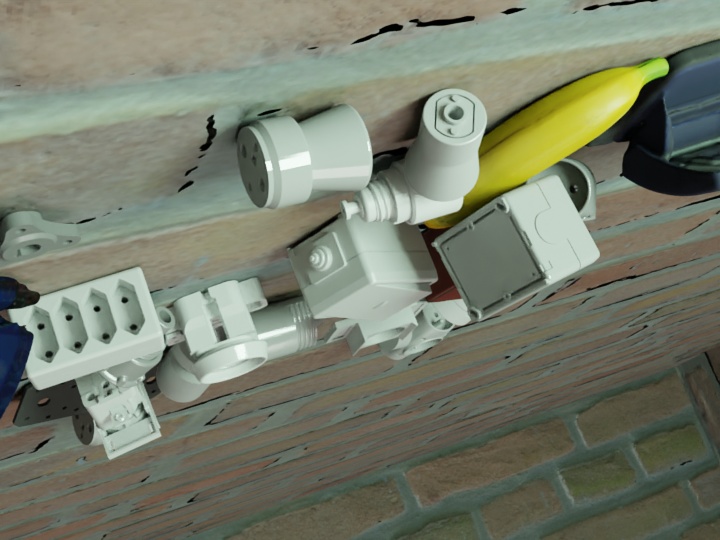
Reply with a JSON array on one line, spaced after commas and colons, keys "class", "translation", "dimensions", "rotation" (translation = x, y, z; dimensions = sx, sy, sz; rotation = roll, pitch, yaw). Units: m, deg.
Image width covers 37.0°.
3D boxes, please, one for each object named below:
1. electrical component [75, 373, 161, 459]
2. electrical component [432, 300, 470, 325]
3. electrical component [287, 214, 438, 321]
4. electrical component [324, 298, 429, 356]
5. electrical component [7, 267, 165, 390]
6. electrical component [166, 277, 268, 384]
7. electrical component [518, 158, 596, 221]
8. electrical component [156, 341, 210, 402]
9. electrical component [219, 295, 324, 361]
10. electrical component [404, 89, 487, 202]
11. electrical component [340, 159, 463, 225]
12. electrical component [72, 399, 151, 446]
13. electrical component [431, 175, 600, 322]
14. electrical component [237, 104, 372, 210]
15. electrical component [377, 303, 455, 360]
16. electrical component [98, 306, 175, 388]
[{"class": "electrical component", "translation": [-0.185, 0.095, 0.810], "dimensions": [0.042, 0.081, 0.063], "rotation": [-24, 142, -10]}, {"class": "electrical component", "translation": [0.094, 0.014, 0.943], "dimensions": [0.047, 0.055, 0.055], "rotation": [-36, 160, 35]}, {"class": "electrical component", "translation": [0.000, 0.000, 0.744], "dimensions": [0.062, 0.061, 0.096], "rotation": [-31, 163, 34]}, {"class": "electrical component", "translation": [0.009, 0.027, 0.850], "dimensions": [0.081, 0.063, 0.042], "rotation": [-16, 164, -20]}, {"class": "electrical component", "translation": [-0.170, 0.042, 0.682], "dimensions": [0.083, 0.047, 0.075], "rotation": [-18, 165, -13]}, {"class": "electrical component", "translation": [-0.101, 0.047, 0.778], "dimensions": [0.078, 0.057, 0.058], "rotation": [-20, 166, -6]}, {"class": "electrical component", "translation": [0.122, -0.054, 0.747], "dimensions": [0.079, 0.044, 0.077], "rotation": [-5, -176, 15]}, {"class": "electrical component", "translation": [-0.132, 0.073, 0.856], "dimensions": [0.043, 0.043, 0.081], "rotation": [-13, 163, -29]}, {"class": "electrical component", "translation": [-0.067, 0.048, 0.858], "dimensions": [0.081, 0.043, 0.043], "rotation": [-16, 165, -21]}, {"class": "electrical component", "translation": [0.049, -0.071, 0.599], "dimensions": [0.044, 0.044, 0.065], "rotation": [-19, 161, -10]}, {"class": "electrical component", "translation": [0.026, -0.047, 0.654], "dimensions": [0.078, 0.040, 0.040], "rotation": [-17, 165, -14]}, {"class": "electrical component", "translation": [-0.214, 0.126, 0.929], "dimensions": [0.055, 0.045, 0.045], "rotation": [-8, 160, -41]}, {"class": "electrical component", "translation": [0.098, -0.012, 0.695], "dimensions": [0.061, 0.061, 0.096], "rotation": [-23, 173, -36]}, {"class": "electrical component", "translation": [-0.028, -0.056, 0.534], "dimensions": [0.055, 0.045, 0.045], "rotation": [-15, 164, -24]}, {"class": "electrical component", "translation": [0.040, 0.057, 1.040], "dimensions": [0.079, 0.044, 0.077], "rotation": [-9, 161, -41]}, {"class": "electrical component", "translation": [-0.153, 0.048, 0.739], "dimensions": [0.062, 0.048, 0.048], "rotation": [-37, 160, 28]}]
